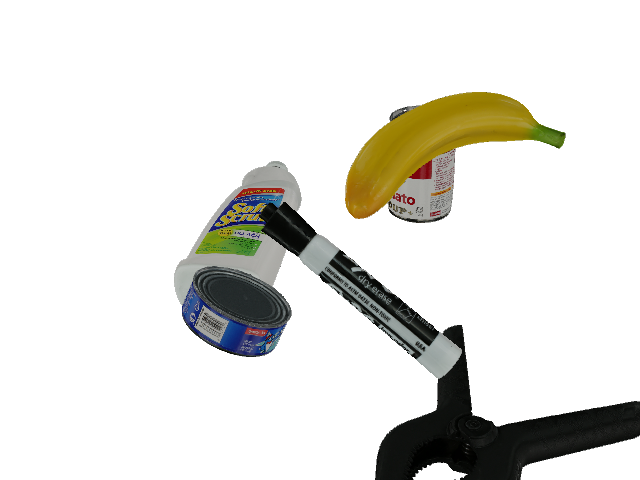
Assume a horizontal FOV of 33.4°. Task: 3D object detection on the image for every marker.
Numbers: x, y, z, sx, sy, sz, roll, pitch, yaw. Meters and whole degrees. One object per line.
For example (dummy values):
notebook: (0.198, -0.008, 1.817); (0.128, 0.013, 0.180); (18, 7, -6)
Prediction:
marker: (0.018, 0.023, 0.530); (0.121, 0.020, 0.020); (40, 1, 1)

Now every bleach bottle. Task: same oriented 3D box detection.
bleach bottle: (-0.083, -0.016, 1.217); (0.102, 0.068, 0.250); (4, 35, 9)

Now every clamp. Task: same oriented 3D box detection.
clamp: (0.097, 0.131, 0.723); (0.209, 0.036, 0.165); (-27, 39, -35)

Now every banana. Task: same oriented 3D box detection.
banana: (0.082, -0.068, 0.736); (0.197, 0.037, 0.070); (-22, 42, -31)

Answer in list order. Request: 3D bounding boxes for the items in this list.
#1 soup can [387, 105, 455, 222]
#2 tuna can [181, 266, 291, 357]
soup can: (0.103, -0.078, 1.086); (0.068, 0.102, 0.068); (0, 30, 0)
tuna can: (-0.069, 0.058, 0.874); (0.086, 0.034, 0.086); (21, 22, -9)
